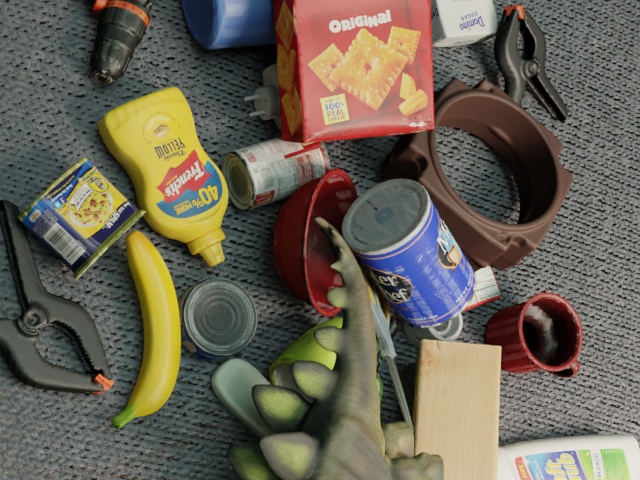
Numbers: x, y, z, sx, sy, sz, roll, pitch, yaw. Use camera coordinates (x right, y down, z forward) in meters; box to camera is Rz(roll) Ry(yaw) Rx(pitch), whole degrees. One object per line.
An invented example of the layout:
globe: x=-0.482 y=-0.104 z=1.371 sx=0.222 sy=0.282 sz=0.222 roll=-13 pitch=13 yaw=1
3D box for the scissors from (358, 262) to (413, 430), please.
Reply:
scissors: x=0.064 y=0.104 z=1.159 sx=0.096 sy=0.016 sz=0.202 roll=50 pitch=22 yaw=-44

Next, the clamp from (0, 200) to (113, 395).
clamp: x=-0.283 y=0.070 z=1.043 sx=0.210 sy=0.036 sz=0.164 roll=36 pitch=62 yaw=-14

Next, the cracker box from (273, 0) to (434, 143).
cracker box: x=0.037 y=-0.217 z=1.146 sx=0.164 sy=0.072 sz=0.214 roll=-7 pitch=101 yaw=-24

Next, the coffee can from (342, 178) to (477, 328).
coffee can: x=0.100 y=0.016 z=1.178 sx=0.102 sy=0.103 sz=0.140 roll=-59 pitch=134 yaw=-26

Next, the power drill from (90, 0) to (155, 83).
power drill: x=-0.265 y=-0.276 z=1.129 sx=0.187 sy=0.057 sz=0.184 roll=24 pitch=64 yaw=-23

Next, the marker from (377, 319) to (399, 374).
marker: x=0.060 y=0.142 z=1.208 sx=0.020 sy=0.020 sz=0.121 roll=34 pitch=64 yaw=-16

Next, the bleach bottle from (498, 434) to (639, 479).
bleach bottle: x=0.262 y=0.286 z=1.252 sx=0.250 sy=0.068 sz=0.102 roll=-1 pitch=81 yaw=-24

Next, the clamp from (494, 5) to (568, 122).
clamp: x=0.271 y=-0.217 z=1.377 sx=0.120 sy=0.039 sz=0.171 roll=-13 pitch=105 yaw=-38

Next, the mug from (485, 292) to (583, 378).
mug: x=0.261 y=0.123 z=1.279 sx=0.117 sy=0.082 sz=0.093 roll=41 pitch=63 yaw=-12

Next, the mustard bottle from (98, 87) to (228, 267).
mustard bottle: x=-0.151 y=-0.060 z=1.130 sx=0.096 sy=0.058 sz=0.191 roll=-27 pitch=91 yaw=-30

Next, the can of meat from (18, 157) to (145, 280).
can of meat: x=-0.238 y=-0.024 z=1.065 sx=0.084 sy=0.058 sz=0.102 roll=45 pitch=39 yaw=-7

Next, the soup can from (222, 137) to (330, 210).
soup can: x=-0.049 y=-0.077 z=1.180 sx=0.102 sy=0.069 sz=0.068 roll=-19 pitch=86 yaw=-29

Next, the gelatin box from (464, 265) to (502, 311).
gelatin box: x=0.170 y=0.040 z=1.284 sx=0.073 sy=0.030 sz=0.089 roll=-15 pitch=84 yaw=-31

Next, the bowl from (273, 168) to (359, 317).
bowl: x=-0.008 y=0.001 z=1.162 sx=0.162 sy=0.055 sz=0.162 roll=4 pitch=90 yaw=-67

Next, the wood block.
wood block: x=0.144 y=0.223 z=1.163 sx=0.091 sy=0.090 sz=0.206 roll=5 pitch=65 yaw=3

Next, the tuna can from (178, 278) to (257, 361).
tuna can: x=-0.110 y=0.084 z=1.128 sx=0.086 sy=0.034 sz=0.086 roll=7 pitch=74 yaw=-25

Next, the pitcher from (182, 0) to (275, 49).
pitcher: x=-0.033 y=-0.294 z=1.218 sx=0.242 sy=0.149 sz=0.145 roll=-13 pitch=105 yaw=-26

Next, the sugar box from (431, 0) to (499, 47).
sugar box: x=0.165 y=-0.338 z=1.369 sx=0.093 sy=0.048 sz=0.176 roll=-10 pitch=85 yaw=-30

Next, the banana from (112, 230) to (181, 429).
banana: x=-0.170 y=0.091 z=1.080 sx=0.069 sy=0.037 sz=0.198 roll=12 pitch=78 yaw=-54
